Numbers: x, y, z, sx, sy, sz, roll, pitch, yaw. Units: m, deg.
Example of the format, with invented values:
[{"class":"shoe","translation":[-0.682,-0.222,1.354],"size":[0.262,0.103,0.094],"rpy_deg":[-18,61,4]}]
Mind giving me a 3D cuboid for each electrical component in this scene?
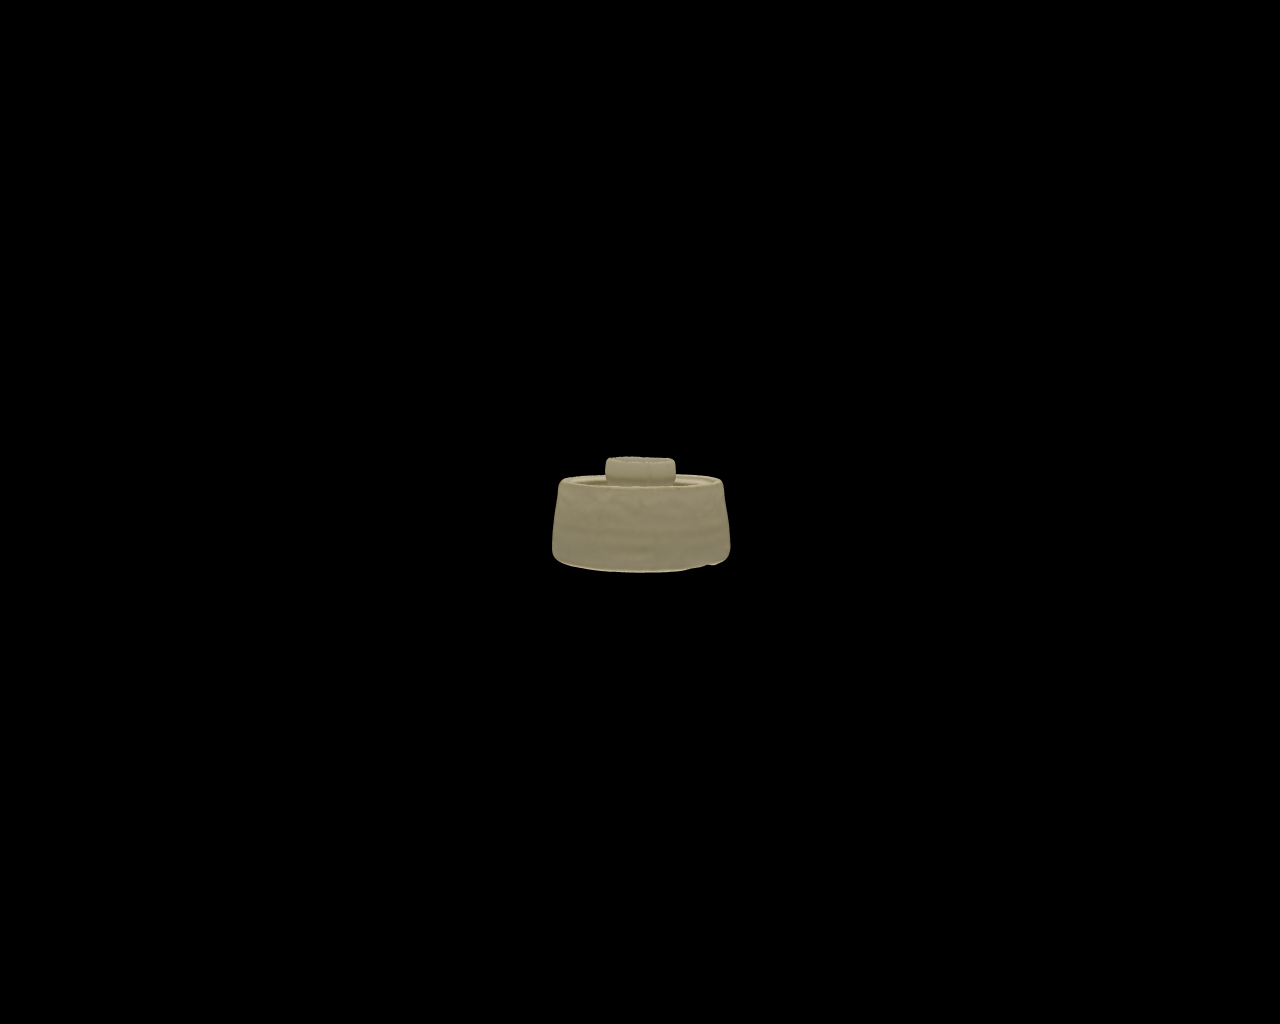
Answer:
[{"class":"electrical component","translation":[0.001,-0.003,0.650],"size":[0.108,0.060,0.108],"rpy_deg":[0,7,0]}]
